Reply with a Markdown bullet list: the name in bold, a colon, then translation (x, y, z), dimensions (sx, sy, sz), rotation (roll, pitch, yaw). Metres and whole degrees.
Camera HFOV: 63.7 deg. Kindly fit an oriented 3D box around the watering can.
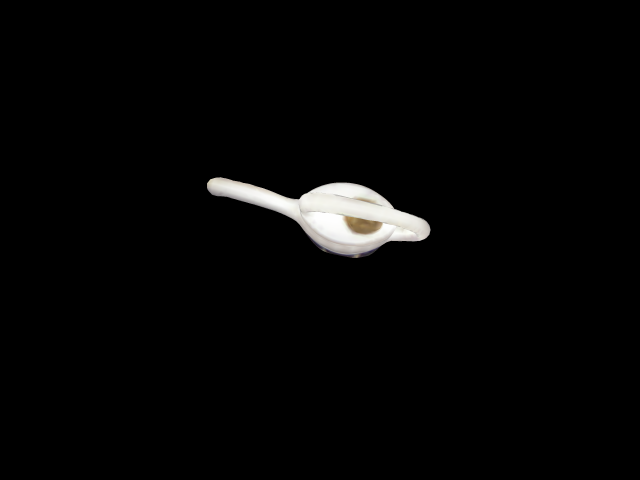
- **watering can**: translation (0.003, -0.043, 0.850), dimensions (0.348, 0.105, 0.222), rotation (12, -9, 2)
